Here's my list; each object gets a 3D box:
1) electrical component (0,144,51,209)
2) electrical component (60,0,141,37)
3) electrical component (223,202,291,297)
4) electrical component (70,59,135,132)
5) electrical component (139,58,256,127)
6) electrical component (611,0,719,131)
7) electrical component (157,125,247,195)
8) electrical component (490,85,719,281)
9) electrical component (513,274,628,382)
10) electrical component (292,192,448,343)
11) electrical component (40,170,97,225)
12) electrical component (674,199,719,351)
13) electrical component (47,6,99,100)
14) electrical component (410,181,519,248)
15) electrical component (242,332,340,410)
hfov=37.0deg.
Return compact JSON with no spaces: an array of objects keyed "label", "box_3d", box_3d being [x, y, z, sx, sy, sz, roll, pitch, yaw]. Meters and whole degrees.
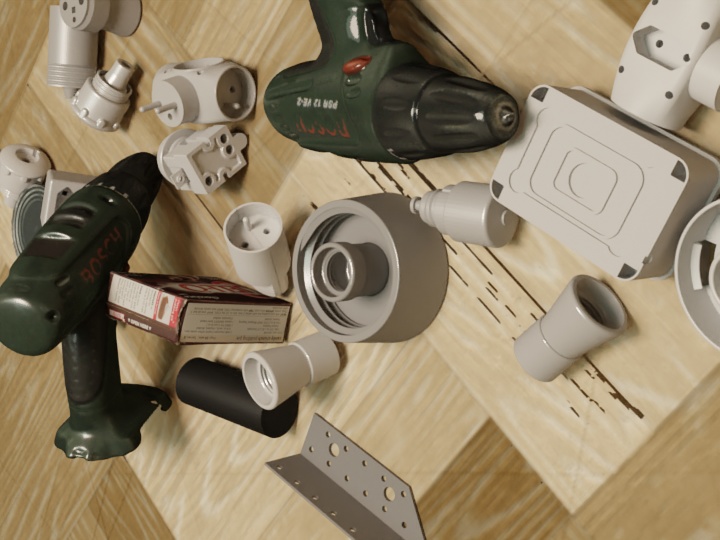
[{"label":"electrical component","box_3d":[-0.329,-0.087,1.039,0.048,0.048,0.062,52,131,26]},{"label":"electrical component","box_3d":[-0.225,-0.227,0.930,0.045,0.055,0.045,4,95,41]},{"label":"electrical component","box_3d":[-0.075,-0.011,0.811,0.043,0.043,0.081,51,165,26]},{"label":"electrical component","box_3d":[-0.220,-0.155,0.939,0.062,0.048,0.048,-51,61,23]},{"label":"electrical component","box_3d":[-0.136,-0.136,0.844,0.077,0.079,0.044,11,119,40]},{"label":"electrical component","box_3d":[0.188,-0.112,0.587,0.079,0.043,0.077,38,117,32]},{"label":"electrical component","box_3d":[-0.130,-0.089,0.859,0.055,0.066,0.048,8,134,48]},{"label":"electrical component","box_3d":[0.143,-0.051,0.622,0.113,0.057,0.078,38,116,33]},{"label":"electrical component","box_3d":[0.125,0.039,0.656,0.065,0.044,0.044,-48,63,38]},{"label":"electrical component","box_3d":[0.000,0.000,0.747,0.108,0.060,0.108,4,95,41]},{"label":"electrical component","box_3d":[-0.249,-0.063,0.962,0.076,0.066,0.047,-135,55,-63]},{"label":"electrical component","box_3d":[0.221,0.000,0.570,0.099,0.064,0.099,21,118,47]},{"label":"electrical component","box_3d":[-0.259,-0.195,0.970,0.043,0.043,0.081,13,102,40]},{"label":"electrical component","box_3d":[0.067,-0.038,0.700,0.078,0.040,0.040,11,100,40]},{"label":"electrical component","box_3d":[-0.048,0.071,0.790,0.044,0.065,0.044,29,129,43]}]
